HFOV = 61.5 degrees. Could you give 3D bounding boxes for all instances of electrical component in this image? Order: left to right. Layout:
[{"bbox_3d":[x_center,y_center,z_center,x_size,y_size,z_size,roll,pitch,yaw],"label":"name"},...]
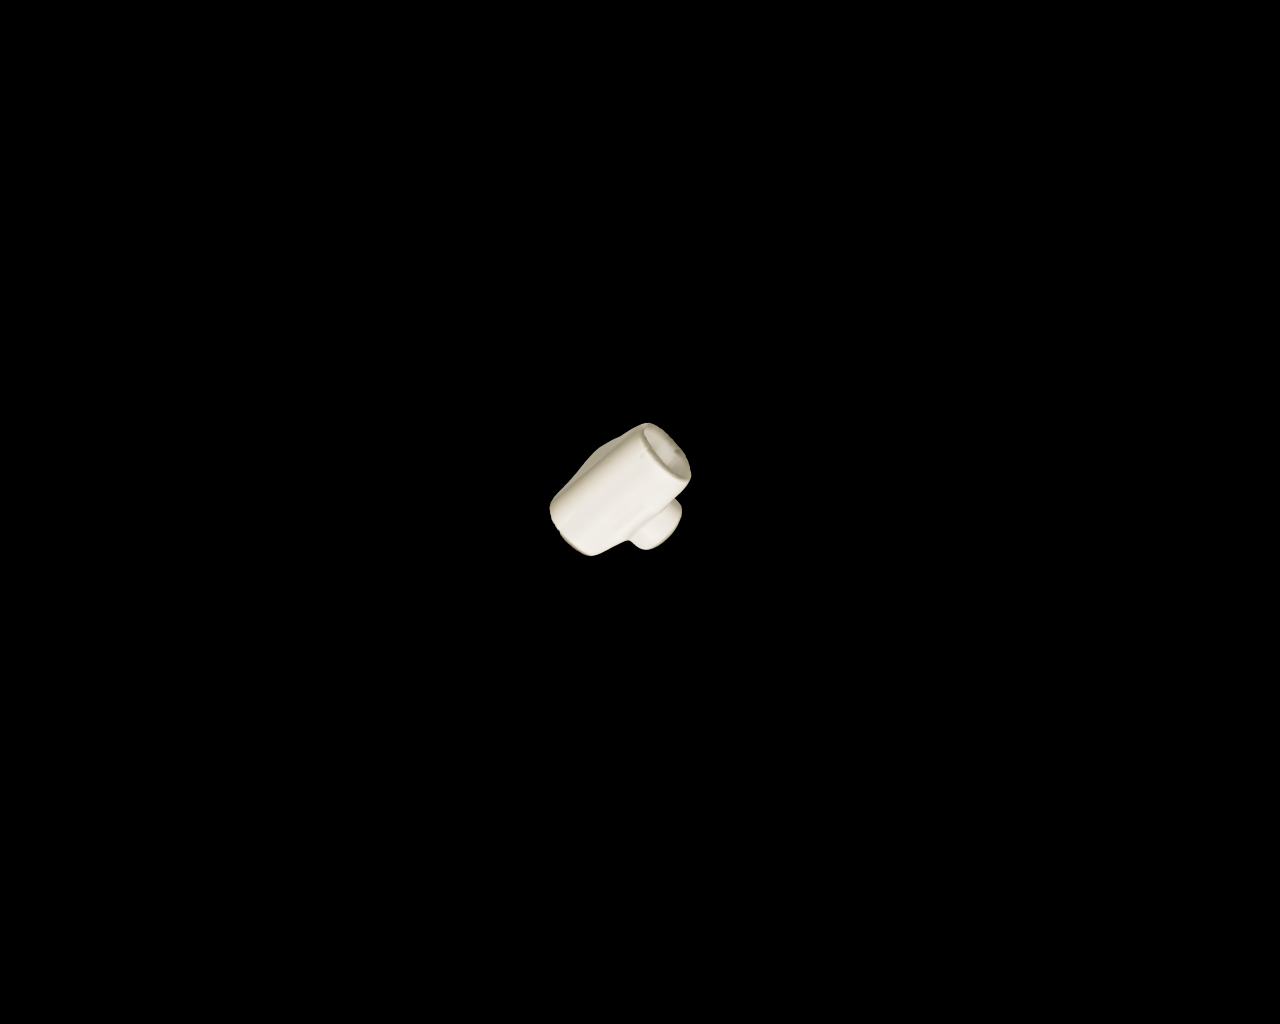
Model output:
[{"bbox_3d":[0.001,-0.003,0.650,0.077,0.079,0.043,-39,24,22],"label":"electrical component"}]
